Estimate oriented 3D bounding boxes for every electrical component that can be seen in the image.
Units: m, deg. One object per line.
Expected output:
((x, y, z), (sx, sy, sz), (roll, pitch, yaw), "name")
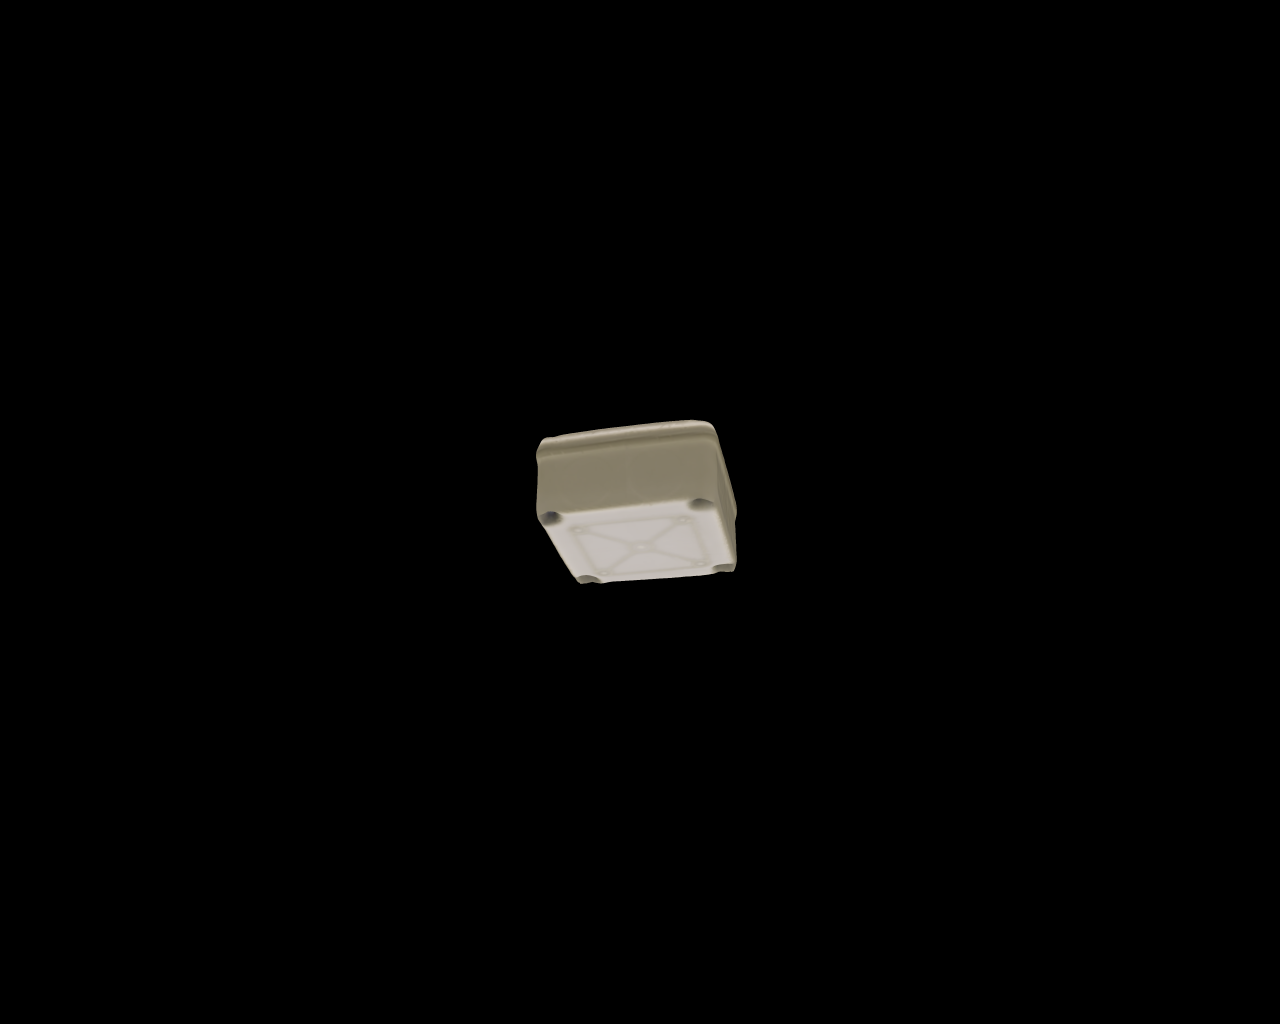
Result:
((0.001, -0.003, 0.650), (0.109, 0.056, 0.108), (-5, -28, 10), "electrical component")
